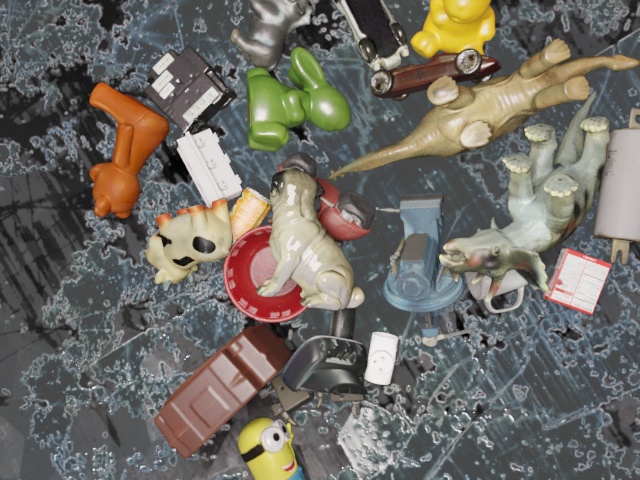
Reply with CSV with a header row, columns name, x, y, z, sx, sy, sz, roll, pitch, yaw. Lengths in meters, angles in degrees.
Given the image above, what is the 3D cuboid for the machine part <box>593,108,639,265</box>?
name,x,y,z,sx,sy,sz,roll,pitch,yaw
machine part,0.478,-0.083,0.836,0.079,0.079,0.243,7,92,6

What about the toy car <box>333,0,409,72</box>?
name,x,y,z,sx,sy,sz,roll,pitch,yaw
toy car,0.077,-0.373,0.889,0.073,0.056,0.201,-27,89,-1

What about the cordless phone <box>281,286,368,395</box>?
name,x,y,z,sx,sy,sz,roll,pitch,yaw
cordless phone,0.017,0.149,0.848,0.089,0.146,0.184,-7,71,39

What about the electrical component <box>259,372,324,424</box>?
name,x,y,z,sx,sy,sz,roll,pitch,yaw
electrical component,-0.043,0.262,0.913,0.102,0.045,0.078,-39,58,3

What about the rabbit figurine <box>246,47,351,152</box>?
name,x,y,z,sx,sy,sz,roll,pitch,yaw
rabbit figurine,-0.035,-0.223,0.890,0.170,0.121,0.159,-2,83,-12

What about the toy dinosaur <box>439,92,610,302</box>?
name,x,y,z,sx,sy,sz,roll,pitch,yaw
toy dinosaur,0.345,-0.061,0.799,0.131,0.405,0.191,25,138,36

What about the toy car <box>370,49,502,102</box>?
name,x,y,z,sx,sy,sz,roll,pitch,yaw
toy car,0.173,-0.256,0.830,0.202,0.089,0.053,-5,89,33

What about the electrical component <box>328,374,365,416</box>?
name,x,y,z,sx,sy,sz,roll,pitch,yaw
electrical component,0.043,0.251,0.912,0.063,0.021,0.094,-5,88,7

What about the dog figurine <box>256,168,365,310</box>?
name,x,y,z,sx,sy,sz,roll,pitch,yaw
dog figurine,-0.003,-0.003,0.803,0.172,0.121,0.190,13,94,-9

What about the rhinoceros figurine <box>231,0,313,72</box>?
name,x,y,z,sx,sy,sz,roll,pitch,yaw
rhinoceros figurine,-0.071,-0.377,0.895,0.112,0.073,0.190,26,93,6

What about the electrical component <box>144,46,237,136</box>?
name,x,y,z,sx,sy,sz,roll,pitch,yaw
electrical component,-0.229,-0.260,0.921,0.115,0.058,0.134,-41,86,3

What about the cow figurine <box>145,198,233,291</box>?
name,x,y,z,sx,sy,sz,roll,pitch,yaw
cow figurine,-0.218,0.011,0.884,0.195,0.085,0.127,-12,94,40

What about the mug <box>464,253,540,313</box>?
name,x,y,z,sx,sy,sz,roll,pitch,yaw
mug,0.296,0.057,0.855,0.107,0.081,0.109,-12,80,-2

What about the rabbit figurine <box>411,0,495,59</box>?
name,x,y,z,sx,sy,sz,roll,pitch,yaw
rabbit figurine,0.226,-0.351,0.814,0.122,0.173,0.162,32,98,9

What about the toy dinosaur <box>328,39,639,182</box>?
name,x,y,z,sx,sy,sz,roll,pitch,yaw
toy dinosaur,0.219,-0.177,0.801,0.472,0.198,0.105,-17,88,12

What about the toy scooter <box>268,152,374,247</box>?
name,x,y,z,sx,sy,sz,roll,pitch,yaw
toy scooter,-0.010,-0.047,0.888,0.184,0.075,0.135,38,118,-8

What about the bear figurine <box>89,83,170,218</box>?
name,x,y,z,sx,sy,sz,roll,pitch,yaw
bear figurine,-0.341,-0.141,0.907,0.132,0.120,0.195,33,99,8

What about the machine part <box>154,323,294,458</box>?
name,x,y,z,sx,sy,sz,roll,pitch,yaw
machine part,-0.147,0.227,0.843,0.201,0.201,0.087,-44,82,5

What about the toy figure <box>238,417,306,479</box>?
name,x,y,z,sx,sy,sz,roll,pitch,yaw
toy figure,-0.076,0.386,0.898,0.089,0.082,0.180,-19,91,4

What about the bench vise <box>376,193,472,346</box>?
name,x,y,z,sx,sy,sz,roll,pitch,yaw
bench vise,0.163,0.055,0.842,0.129,0.224,0.240,-8,120,11
